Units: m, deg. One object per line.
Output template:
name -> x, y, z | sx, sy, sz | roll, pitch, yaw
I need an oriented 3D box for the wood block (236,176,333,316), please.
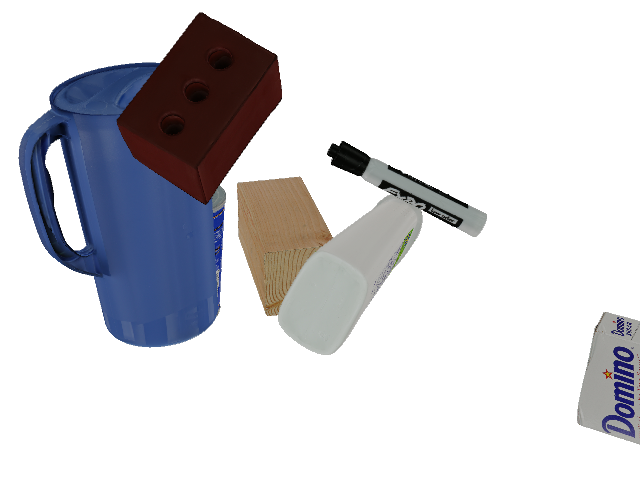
wood block -> -0.045, 0.003, 1.359 | 0.090, 0.090, 0.206 | -6, 28, -12

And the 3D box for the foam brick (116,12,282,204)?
foam brick -> -0.063, -0.070, 0.574 | 0.053, 0.078, 0.051 | 31, -14, 10

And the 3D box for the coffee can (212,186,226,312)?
coffee can -> -0.157, 0.011, 1.159 | 0.103, 0.140, 0.103 | 4, 26, -2

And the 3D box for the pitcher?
pitcher -> -0.166, -0.026, 0.955 | 0.149, 0.243, 0.145 | -1, 27, 5

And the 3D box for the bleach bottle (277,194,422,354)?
bleach bottle -> 0.046, 0.018, 1.058 | 0.068, 0.103, 0.250 | 33, 27, 9

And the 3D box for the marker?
marker -> 0.060, -0.037, 0.747 | 0.121, 0.020, 0.020 | 27, -4, -7

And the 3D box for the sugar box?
sugar box -> 0.297, 0.127, 0.841 | 0.176, 0.093, 0.048 | 14, 27, 21
